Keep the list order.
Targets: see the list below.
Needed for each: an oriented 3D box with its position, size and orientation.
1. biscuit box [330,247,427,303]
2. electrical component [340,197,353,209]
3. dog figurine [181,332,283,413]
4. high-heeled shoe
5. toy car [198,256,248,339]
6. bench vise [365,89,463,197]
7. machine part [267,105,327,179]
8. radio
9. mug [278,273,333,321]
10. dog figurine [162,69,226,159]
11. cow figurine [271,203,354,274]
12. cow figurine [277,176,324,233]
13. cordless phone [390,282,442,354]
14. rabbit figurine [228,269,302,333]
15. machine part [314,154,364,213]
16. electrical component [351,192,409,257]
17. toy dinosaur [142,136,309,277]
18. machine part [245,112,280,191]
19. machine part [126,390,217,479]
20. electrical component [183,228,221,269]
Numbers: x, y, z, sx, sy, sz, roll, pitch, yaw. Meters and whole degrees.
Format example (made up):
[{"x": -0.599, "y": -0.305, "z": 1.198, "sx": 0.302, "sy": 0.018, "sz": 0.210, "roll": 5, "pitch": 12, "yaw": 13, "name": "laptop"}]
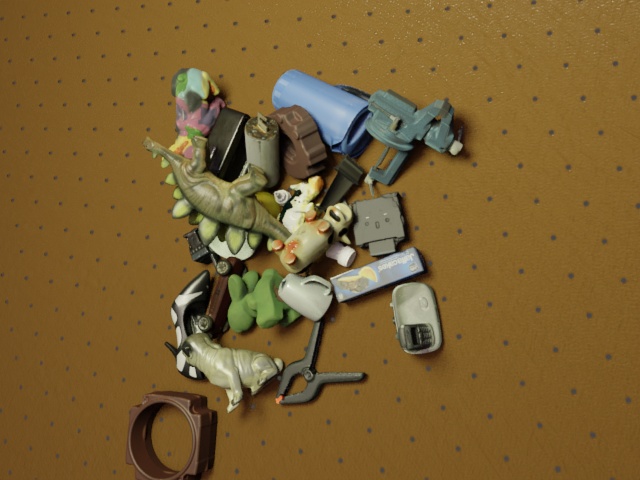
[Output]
[{"x": 0.129, "y": 0.077, "z": 1.172, "sx": 0.203, "sy": 0.062, "sz": 0.059, "roll": -23, "pitch": 75, "yaw": 15, "name": "biscuit box"}, {"x": 0.047, "y": -0.060, "z": 1.246, "sx": 0.063, "sy": 0.021, "sz": 0.094, "roll": -30, "pitch": 72, "yaw": 12, "name": "electrical component"}, {"x": -0.199, "y": 0.264, "z": 1.213, "sx": 0.190, "sy": 0.172, "sz": 0.121, "roll": 52, "pitch": 139, "yaw": 14, "name": "dog figurine"}, {"x": -0.287, "y": 0.207, "z": 1.286, "sx": 0.145, "sy": 0.086, "sz": 0.248, "roll": 30, "pitch": 99, "yaw": 24, "name": "high-heeled shoe"}, {"x": -0.235, "y": 0.135, "z": 1.277, "sx": 0.053, "sy": 0.089, "sz": 0.202, "roll": 18, "pitch": 89, "yaw": 23, "name": "toy car"}, {"x": 0.181, "y": -0.207, "z": 1.166, "sx": 0.224, "sy": 0.129, "sz": 0.240, "roll": 24, "pitch": 124, "yaw": -8, "name": "bench vise"}, {"x": -0.059, "y": -0.221, "z": 1.229, "sx": 0.056, "sy": 0.179, "sz": 0.179, "roll": -33, "pitch": 68, "yaw": -24, "name": "machine part"}, {"x": -0.226, "y": -0.192, "z": 1.306, "sx": 0.073, "sy": 0.131, "sz": 0.229, "roll": 24, "pitch": 89, "yaw": 21, "name": "radio"}, {"x": -0.031, "y": 0.116, "z": 1.179, "sx": 0.109, "sy": 0.107, "sz": 0.081, "roll": -47, "pitch": 20, "yaw": 44, "name": "mug"}, {"x": -0.328, "y": -0.291, "z": 1.342, "sx": 0.109, "sy": 0.191, "sz": 0.219, "roll": 12, "pitch": 70, "yaw": 15, "name": "dog figurine"}, {"x": -0.002, "y": -0.003, "z": 1.153, "sx": 0.195, "sy": 0.127, "sz": 0.086, "roll": -43, "pitch": 62, "yaw": -12, "name": "cow figurine"}, {"x": -0.049, "y": -0.074, "z": 1.259, "sx": 0.098, "sy": 0.068, "sz": 0.167, "roll": 15, "pitch": 88, "yaw": 26, "name": "cow figurine"}, {"x": 0.178, "y": 0.156, "z": 1.077, "sx": 0.089, "sy": 0.184, "sz": 0.146, "roll": -13, "pitch": 77, "yaw": 22, "name": "cordless phone"}, {"x": -0.155, "y": 0.148, "z": 1.235, "sx": 0.170, "sy": 0.121, "sz": 0.159, "roll": -30, "pitch": 79, "yaw": 28, "name": "rabbit figurine"}, {"x": 0.042, "y": -0.119, "z": 1.209, "sx": 0.139, "sy": 0.084, "sz": 0.039, "roll": -53, "pitch": 44, "yaw": -1, "name": "machine part"}, {"x": 0.134, "y": -0.030, "z": 1.192, "sx": 0.115, "sy": 0.058, "sz": 0.134, "roll": -13, "pitch": 76, "yaw": 19, "name": "electrical component"}, {"x": -0.194, "y": -0.079, "z": 1.183, "sx": 0.471, "sy": 0.105, "sz": 0.198, "roll": 32, "pitch": 103, "yaw": -3, "name": "toy dinosaur"}, {"x": -0.131, "y": -0.198, "z": 1.233, "sx": 0.079, "sy": 0.243, "sz": 0.079, "roll": 1, "pitch": 57, "yaw": -2, "name": "machine part"}, {"x": -0.352, "y": 0.463, "z": 1.264, "sx": 0.202, "sy": 0.087, "sz": 0.201, "roll": 1, "pitch": 81, "yaw": 18, "name": "machine part"}, {"x": -0.280, "y": 0.033, "z": 1.320, "sx": 0.048, "sy": 0.074, "sz": 0.119, "roll": -30, "pitch": 75, "yaw": 12, "name": "electrical component"}]
